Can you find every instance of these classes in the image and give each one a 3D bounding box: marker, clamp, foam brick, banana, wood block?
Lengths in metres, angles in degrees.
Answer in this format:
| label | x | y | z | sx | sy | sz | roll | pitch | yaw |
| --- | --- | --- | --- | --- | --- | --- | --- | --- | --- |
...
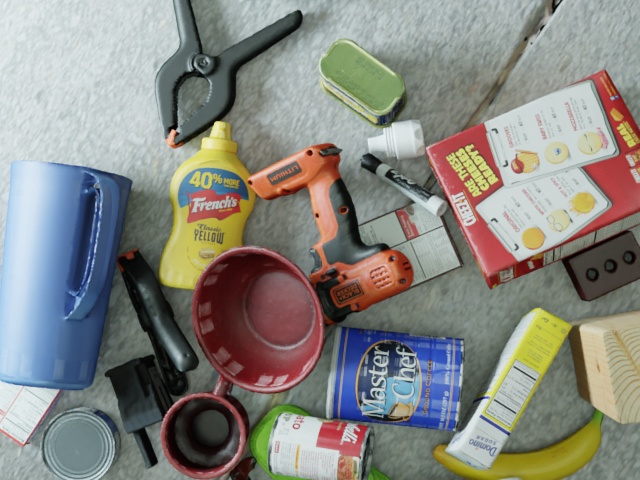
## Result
| label | x | y | z | sx | sy | sz | roll | pitch | yaw |
| --- | --- | --- | --- | --- | --- | --- | --- | --- | --- |
| marker | 0.090 | -0.063 | 1.184 | 0.121 | 0.020 | 0.020 | 36 | 91 | 31 |
| clamp | -0.182 | 0.094 | 1.196 | 0.039 | 0.120 | 0.171 | -16 | 64 | -25 |
| clamp | -0.120 | -0.200 | 1.218 | 0.164 | 0.036 | 0.210 | 16 | 86 | 5 |
| foam brick | 0.315 | 0.029 | 1.172 | 0.078 | 0.051 | 0.053 | -26 | 87 | 3 |
| banana | 0.227 | 0.239 | 1.182 | 0.198 | 0.037 | 0.069 | -15 | 72 | 3 |
| wood block | 0.319 | 0.125 | 1.092 | 0.090 | 0.206 | 0.091 | -10 | 88 | 4 |

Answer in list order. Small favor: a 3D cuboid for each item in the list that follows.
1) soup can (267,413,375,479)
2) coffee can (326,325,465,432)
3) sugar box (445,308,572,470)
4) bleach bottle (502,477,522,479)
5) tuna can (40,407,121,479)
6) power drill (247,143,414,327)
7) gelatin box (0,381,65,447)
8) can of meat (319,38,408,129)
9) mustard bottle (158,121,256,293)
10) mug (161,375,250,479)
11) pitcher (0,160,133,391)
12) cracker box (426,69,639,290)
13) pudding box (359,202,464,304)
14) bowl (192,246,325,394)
| label | x | y | z | sx | sy | sz | roll | pitch | yaw |
| --- | --- | --- | --- | --- | --- | --- | --- | --- | --- |
| soup can | 0.002 | 0.225 | 1.136 | 0.102 | 0.068 | 0.068 | 7 | 89 | 13 |
| coffee can | 0.082 | 0.150 | 1.159 | 0.140 | 0.103 | 0.103 | 6 | 89 | 4 |
| sugar box | 0.200 | 0.161 | 1.140 | 0.048 | 0.093 | 0.176 | 29 | 79 | 4 |
| bleach bottle | 0.102 | 0.318 | 1.111 | 0.250 | 0.068 | 0.102 | -9 | 56 | -11 |
| tuna can | -0.272 | 0.234 | 1.216 | 0.086 | 0.033 | 0.086 | 0 | 88 | 4 |
| power drill | -0.008 | 0.001 | 1.173 | 0.185 | 0.057 | 0.187 | -25 | 88 | 26 |
| gelatin box | -0.342 | 0.181 | 1.226 | 0.073 | 0.030 | 0.089 | 33 | 90 | 3 |
| can of meat | 0.047 | -0.173 | 1.182 | 0.102 | 0.084 | 0.057 | 36 | 91 | 5 |
| mustard bottle | -0.122 | -0.038 | 1.201 | 0.096 | 0.058 | 0.191 | 8 | 88 | -10 |
| mug | -0.119 | 0.200 | 1.183 | 0.093 | 0.081 | 0.117 | 17 | 90 | 4 |
| pitcher | -0.280 | 0.038 | 1.158 | 0.145 | 0.149 | 0.243 | 6 | 85 | 7 |
| cracker box | 0.246 | -0.064 | 1.154 | 0.214 | 0.072 | 0.164 | -24 | 69 | 4 |
| pudding box | 0.093 | 0.011 | 1.196 | 0.113 | 0.039 | 0.090 | -23 | 87 | 6 |
| bowl | -0.056 | 0.081 | 1.147 | 0.162 | 0.055 | 0.162 | 6 | 103 | 26 |
